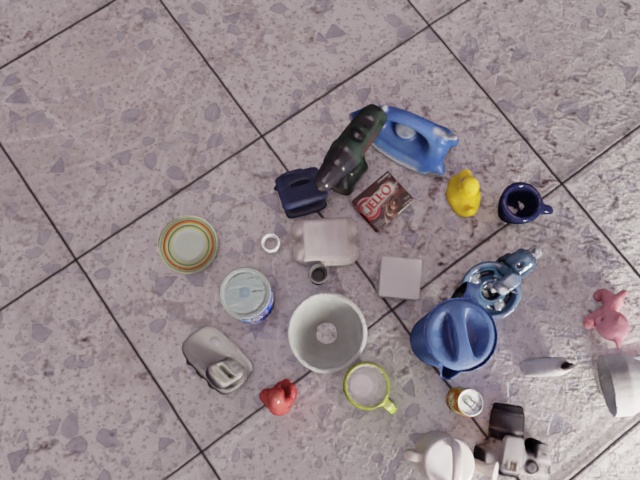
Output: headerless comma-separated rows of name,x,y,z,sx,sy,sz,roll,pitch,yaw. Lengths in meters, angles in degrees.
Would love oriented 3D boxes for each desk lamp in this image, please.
desk lamp,0.633,0.278,1.139,0.203,0.213,0.118,-7,78,-3

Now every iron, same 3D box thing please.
iron,0.185,-0.251,1.276,0.258,0.141,0.119,26,79,4

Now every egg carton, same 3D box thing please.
egg carton,0.012,0.004,1.254,0.150,0.069,0.107,-3,78,-2

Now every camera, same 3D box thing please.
camera,0.396,0.407,1.162,0.143,0.101,0.137,9,78,1

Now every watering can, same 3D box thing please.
watering can,0.253,0.429,1.106,0.173,0.194,0.101,-12,78,-4

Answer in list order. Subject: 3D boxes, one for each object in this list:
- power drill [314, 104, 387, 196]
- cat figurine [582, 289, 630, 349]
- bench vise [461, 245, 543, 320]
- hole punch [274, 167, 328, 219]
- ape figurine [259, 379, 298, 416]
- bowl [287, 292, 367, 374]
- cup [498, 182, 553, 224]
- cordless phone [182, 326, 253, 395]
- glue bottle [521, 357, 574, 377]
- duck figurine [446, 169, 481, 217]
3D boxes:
power drill,0.060,-0.172,1.221,0.075,0.208,0.230,32,79,6
cat figurine,0.619,0.162,1.212,0.067,0.118,0.128,25,78,4
bench vise,0.373,0.071,1.172,0.121,0.220,0.207,33,79,6
hole punch,-0.044,-0.111,1.266,0.108,0.091,0.101,-17,79,-5
ape figurine,-0.087,0.323,1.172,0.078,0.092,0.076,7,78,0
bowl,0.014,0.197,1.210,0.167,0.075,0.167,0,78,-1
cup,0.445,-0.070,1.268,0.117,0.095,0.092,13,78,1
cordless phone,-0.213,0.239,1.138,0.147,0.185,0.094,40,80,7
glue bottle,0.473,0.256,1.160,0.078,0.173,0.037,-9,78,-3
duck figurine,0.328,-0.108,1.278,0.077,0.086,0.104,-7,78,-3
